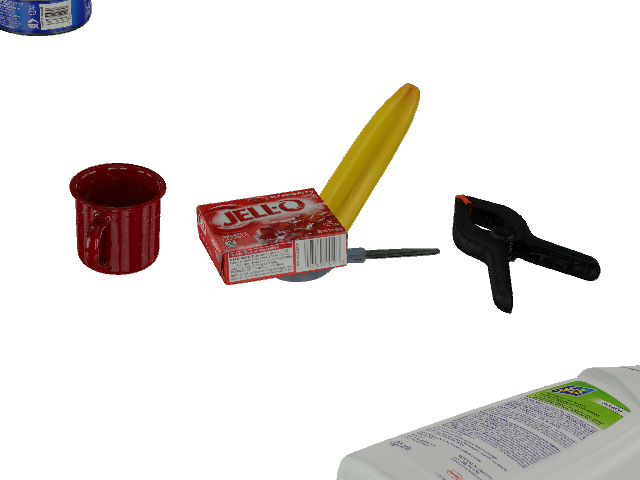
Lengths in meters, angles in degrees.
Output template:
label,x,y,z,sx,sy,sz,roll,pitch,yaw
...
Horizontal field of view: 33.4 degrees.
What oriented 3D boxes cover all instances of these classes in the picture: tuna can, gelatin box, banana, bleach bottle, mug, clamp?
label,x,y,z,sx,sy,sz,roll,pitch,yaw
tuna can,-0.225,-0.194,0.846,0.086,0.034,0.086,4,35,-3
gelatin box,-0.034,-0.005,0.732,0.089,0.030,0.073,-9,29,-16
banana,0.029,-0.048,0.915,0.037,0.197,0.070,36,-23,-10
bleach bottle,0.135,0.121,0.589,0.250,0.068,0.103,-14,24,-33
mug,-0.202,-0.014,1.047,0.093,0.081,0.117,9,32,5
clamp,0.198,0.005,1.084,0.120,0.039,0.171,-8,40,-20

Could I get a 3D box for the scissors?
label,x,y,z,sx,sy,sz,roll,pitch,yaw
scissors,0.032,0.024,1.179,0.202,0.016,0.096,3,24,4
